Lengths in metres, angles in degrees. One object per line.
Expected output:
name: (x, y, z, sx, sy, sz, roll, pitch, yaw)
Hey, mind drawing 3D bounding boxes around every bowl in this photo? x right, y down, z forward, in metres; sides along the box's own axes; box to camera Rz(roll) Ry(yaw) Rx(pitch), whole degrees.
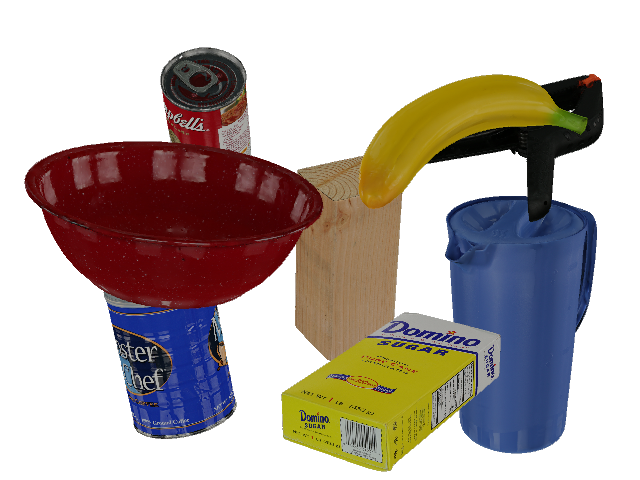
bowl: (-0.081, -0.006, 0.591, 0.162, 0.055, 0.162, 7, 21, -3)

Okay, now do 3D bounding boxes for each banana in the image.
banana: (0.089, -0.074, 0.703, 0.197, 0.037, 0.070, -22, 44, -30)

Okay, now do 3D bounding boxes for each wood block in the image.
wood block: (0.029, 0.021, 1.222, 0.090, 0.206, 0.090, -14, 32, -25)

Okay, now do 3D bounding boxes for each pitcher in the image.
pitcher: (0.202, 0.082, 1.070, 0.149, 0.243, 0.145, 1, 23, 9)

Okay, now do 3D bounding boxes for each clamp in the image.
clamp: (0.181, -0.085, 0.906, 0.209, 0.036, 0.165, -28, 39, -27)

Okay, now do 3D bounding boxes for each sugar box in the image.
sugar box: (0.059, 0.109, 0.820, 0.093, 0.048, 0.175, 12, 26, 33)

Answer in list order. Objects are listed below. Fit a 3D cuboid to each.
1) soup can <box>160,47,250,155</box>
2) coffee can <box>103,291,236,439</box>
soup can: (-0.092, -0.099, 0.877, 0.068, 0.068, 0.102, 0, -36, -1)
coffee can: (-0.142, 0.103, 1.020, 0.103, 0.140, 0.103, -8, 18, 2)
